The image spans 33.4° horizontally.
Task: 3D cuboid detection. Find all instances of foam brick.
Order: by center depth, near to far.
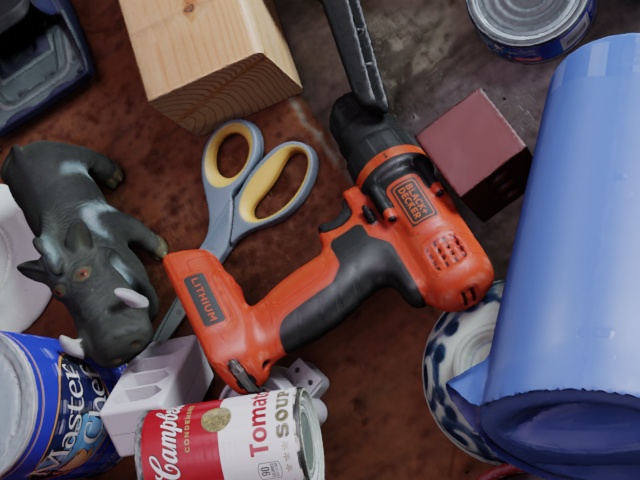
[{"bbox_3d":[0.104,-0.053,0.687,0.053,0.078,0.051,-37,69,11],"label":"foam brick"}]

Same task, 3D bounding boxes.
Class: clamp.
[{"bbox_3d":[0.012,-0.189,0.736,0.210,0.036,0.164,29,92,29],"label":"clamp"}]

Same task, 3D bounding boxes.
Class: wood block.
[{"bbox_3d":[-0.095,-0.195,0.779,0.091,0.090,0.206,-22,74,14],"label":"wood block"}]

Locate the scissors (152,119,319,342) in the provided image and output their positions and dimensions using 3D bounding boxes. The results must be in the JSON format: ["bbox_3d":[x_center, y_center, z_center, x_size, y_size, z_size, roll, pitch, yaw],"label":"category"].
[{"bbox_3d":[-0.087,-0.007,0.781,0.202,0.016,0.096,-44,70,8],"label":"scissors"}]

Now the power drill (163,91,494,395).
[{"bbox_3d":[-0.005,0.001,0.698,0.187,0.057,0.184,-30,54,1],"label":"power drill"}]

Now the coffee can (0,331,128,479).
[{"bbox_3d":[-0.201,0.116,0.735,0.103,0.140,0.103,-4,79,19],"label":"coffee can"}]

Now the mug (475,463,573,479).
[{"bbox_3d":[0.140,0.170,0.632,0.117,0.081,0.093,-41,70,9],"label":"mug"}]

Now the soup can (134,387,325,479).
[{"bbox_3d":[-0.054,0.130,0.652,0.102,0.068,0.068,-10,77,9],"label":"soup can"}]

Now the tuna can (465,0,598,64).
[{"bbox_3d":[0.141,-0.164,0.717,0.086,0.033,0.086,-4,79,19],"label":"tuna can"}]

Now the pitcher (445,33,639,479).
[{"bbox_3d":[0.178,0.009,0.587,0.145,0.149,0.242,-28,39,51],"label":"pitcher"}]
